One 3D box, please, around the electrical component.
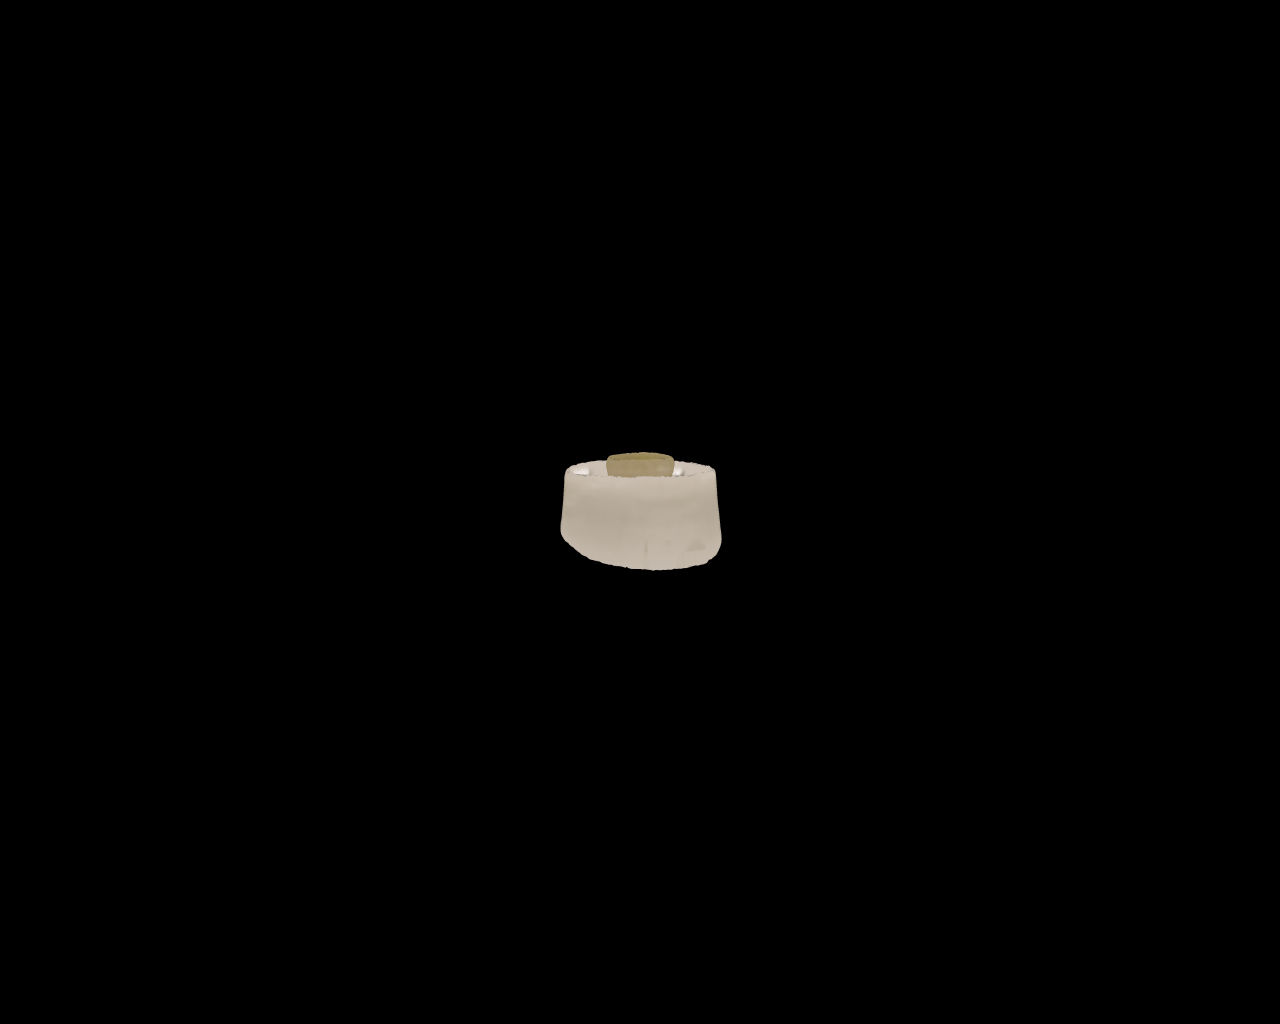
[{"bbox_3d":[0.001,-0.003,0.650,0.099,0.064,0.099,0,9,0],"label":"electrical component"}]
